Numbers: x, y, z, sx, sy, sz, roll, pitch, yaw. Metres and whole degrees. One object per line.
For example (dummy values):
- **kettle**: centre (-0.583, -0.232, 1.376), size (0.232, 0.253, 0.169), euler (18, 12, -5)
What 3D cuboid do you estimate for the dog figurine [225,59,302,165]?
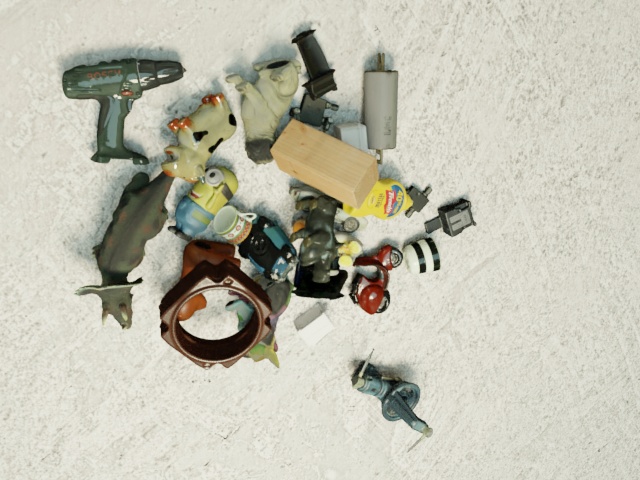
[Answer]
- **dog figurine**: centre (-0.097, -0.269, 1.140), size (0.172, 0.121, 0.190), euler (-20, 125, -3)

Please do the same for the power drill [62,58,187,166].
- **power drill**: centre (-0.382, -0.252, 1.067), size (0.232, 0.086, 0.207), euler (-1, 112, -13)

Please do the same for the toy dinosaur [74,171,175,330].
- **toy dinosaur**: centre (-0.379, -0.013, 1.085), size (0.131, 0.192, 0.404), euler (20, 102, -23)

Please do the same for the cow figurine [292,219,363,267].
- **cow figurine**: centre (0.021, -0.005, 1.254), size (0.167, 0.098, 0.068), euler (28, 105, 9)

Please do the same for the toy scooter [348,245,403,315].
- **toy scooter**: centre (0.118, 0.092, 1.320), size (0.135, 0.075, 0.183), euler (13, 101, -19)

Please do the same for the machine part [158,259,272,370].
- **machine part**: centre (-0.215, 0.158, 1.119), size (0.201, 0.087, 0.201), euler (-41, 115, 6)

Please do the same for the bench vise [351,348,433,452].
- **bench vise**: centre (0.191, 0.407, 1.364), size (0.129, 0.241, 0.223), euler (-49, 129, 0)

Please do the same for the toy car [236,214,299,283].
- **toy car**: centre (-0.104, 0.019, 1.214), size (0.109, 0.162, 0.103), euler (-55, 156, 16)

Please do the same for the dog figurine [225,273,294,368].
- **dog figurine**: centre (-0.124, 0.194, 1.268), size (0.192, 0.109, 0.219), euler (-24, 116, 1)

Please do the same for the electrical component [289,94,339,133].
- **electrical component**: centre (-0.014, -0.276, 1.179), size (0.102, 0.045, 0.078), euler (18, 103, -20)

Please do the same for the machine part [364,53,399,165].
- **machine part**: centre (0.135, -0.289, 1.198), size (0.079, 0.079, 0.243), euler (-5, 108, -14)

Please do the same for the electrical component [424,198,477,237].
- **electrical component**: centre (0.325, -0.049, 1.346), size (0.119, 0.048, 0.074), euler (-22, 111, -9)

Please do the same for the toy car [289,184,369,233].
- **toy car**: centre (0.019, -0.075, 1.238), size (0.201, 0.074, 0.056), euler (25, 103, -22)

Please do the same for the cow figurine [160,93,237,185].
- **cow figurine**: centre (-0.246, -0.197, 1.095), size (0.195, 0.086, 0.127), euler (-49, 121, -27)

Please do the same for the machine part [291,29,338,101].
- **machine part**: centre (-0.013, -0.373, 1.144), size (0.084, 0.039, 0.138), euler (-29, 110, -22)

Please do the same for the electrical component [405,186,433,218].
- **electrical component**: centre (0.232, -0.101, 1.316), size (0.063, 0.021, 0.094), euler (40, 94, -22)

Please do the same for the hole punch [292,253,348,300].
- **hole punch**: centre (-0.002, 0.079, 1.287), size (0.142, 0.092, 0.115), euler (4, 135, -19)

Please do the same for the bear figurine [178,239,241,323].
- **bear figurine**: centre (-0.267, 0.102, 1.194), size (0.132, 0.120, 0.195), euler (12, 106, -23)

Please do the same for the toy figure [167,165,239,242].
- **toy figure**: centre (-0.250, -0.080, 1.156), size (0.082, 0.089, 0.180), euler (34, 92, 16)

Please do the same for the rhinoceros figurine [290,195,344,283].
- **rhinoceros figurine**: centre (-0.002, -0.004, 1.160), size (0.112, 0.073, 0.190), euler (5, 86, -38)
